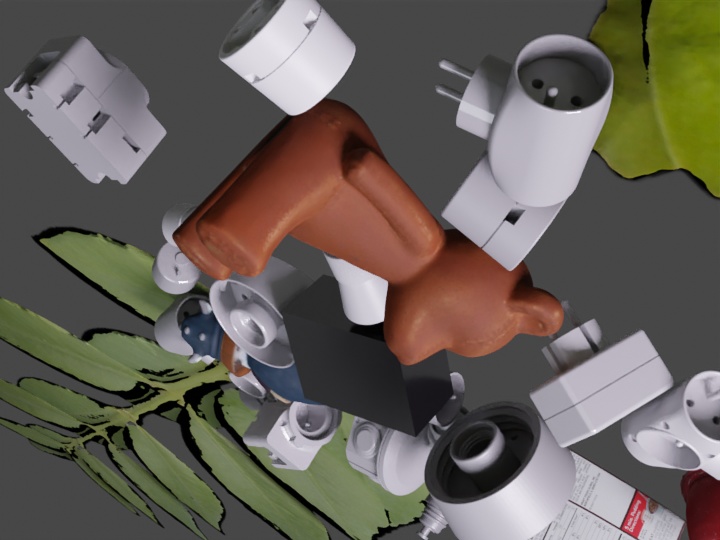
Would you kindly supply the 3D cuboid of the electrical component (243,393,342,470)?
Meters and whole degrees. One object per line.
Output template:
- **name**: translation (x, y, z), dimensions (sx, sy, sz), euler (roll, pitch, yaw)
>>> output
- **electrical component**: translation (-0.054, 0.130, 0.970), dimensions (0.050, 0.089, 0.056), euler (43, 154, -21)

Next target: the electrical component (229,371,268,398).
- **electrical component**: translation (-0.093, 0.089, 0.992), dimensions (0.040, 0.046, 0.040), euler (27, 155, 14)

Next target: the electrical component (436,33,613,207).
- **electrical component**: translation (0.071, -0.075, 0.498), dimensions (0.079, 0.043, 0.077), euler (27, 155, 13)

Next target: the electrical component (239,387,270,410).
- **electrical component**: translation (-0.087, 0.115, 1.041), dimensions (0.040, 0.040, 0.078), euler (42, 154, -20)

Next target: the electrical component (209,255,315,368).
- **electrical component**: translation (-0.069, 0.029, 0.862), dimensions (0.099, 0.064, 0.099), euler (28, 143, 24)

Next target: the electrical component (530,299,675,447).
- **electrical component**: translation (0.135, 0.055, 0.646), dimensions (0.076, 0.066, 0.047), euler (60, 158, 10)

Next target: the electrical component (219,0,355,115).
- **electrical component**: translation (-0.036, -0.112, 0.546), dimensions (0.047, 0.055, 0.055), euler (41, 155, -25)

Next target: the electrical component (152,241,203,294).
- **electrical component**: translation (-0.157, 0.001, 0.915), dimensions (0.040, 0.040, 0.078), euler (35, 156, -5)

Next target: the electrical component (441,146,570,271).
- **electrical component**: translation (0.075, -0.035, 0.555), dimensions (0.047, 0.055, 0.055), euler (36, 156, 2)

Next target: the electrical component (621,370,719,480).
- **electrical component**: translation (0.211, 0.102, 0.655), dimensions (0.079, 0.044, 0.077), euler (34, 155, -1)

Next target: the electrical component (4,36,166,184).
- **electrical component**: translation (-0.180, -0.109, 0.720), dimensions (0.050, 0.055, 0.089), euler (6, 144, 45)

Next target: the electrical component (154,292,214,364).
- **electrical component**: translation (-0.148, 0.062, 1.010), dimensions (0.079, 0.044, 0.077), euler (39, 155, -13)

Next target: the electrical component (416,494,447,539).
- **electrical component**: translation (0.079, 0.212, 0.984), dimensions (0.040, 0.078, 0.040), euler (36, 170, 7)

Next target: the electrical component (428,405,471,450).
- **electrical component**: translation (0.076, 0.129, 0.871), dimensions (0.048, 0.048, 0.062), euler (16, 143, 33)

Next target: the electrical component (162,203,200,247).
- **electrical component**: translation (-0.120, -0.032, 0.811), dimensions (0.065, 0.044, 0.044), euler (9, 147, 50)

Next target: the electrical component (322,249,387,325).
- **electrical component**: translation (0.000, 0.000, 0.726), dimensions (0.044, 0.044, 0.065), euler (15, 145, 35)

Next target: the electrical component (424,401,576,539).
- **electrical component**: translation (0.099, 0.146, 0.802), dimensions (0.108, 0.108, 0.060), euler (0, 134, 50)

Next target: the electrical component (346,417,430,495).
- **electrical component**: translation (0.031, 0.145, 0.910), dimensions (0.051, 0.080, 0.080), euler (20, 153, 39)

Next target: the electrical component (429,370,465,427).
- **electrical component**: translation (0.037, 0.091, 0.846), dimensions (0.081, 0.043, 0.043), euler (14, 149, 35)
